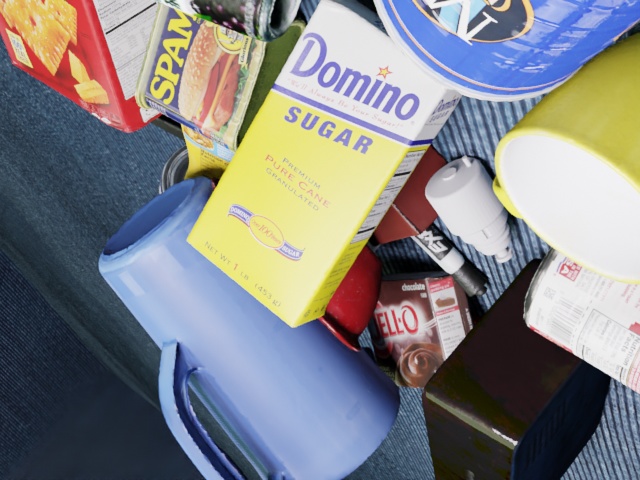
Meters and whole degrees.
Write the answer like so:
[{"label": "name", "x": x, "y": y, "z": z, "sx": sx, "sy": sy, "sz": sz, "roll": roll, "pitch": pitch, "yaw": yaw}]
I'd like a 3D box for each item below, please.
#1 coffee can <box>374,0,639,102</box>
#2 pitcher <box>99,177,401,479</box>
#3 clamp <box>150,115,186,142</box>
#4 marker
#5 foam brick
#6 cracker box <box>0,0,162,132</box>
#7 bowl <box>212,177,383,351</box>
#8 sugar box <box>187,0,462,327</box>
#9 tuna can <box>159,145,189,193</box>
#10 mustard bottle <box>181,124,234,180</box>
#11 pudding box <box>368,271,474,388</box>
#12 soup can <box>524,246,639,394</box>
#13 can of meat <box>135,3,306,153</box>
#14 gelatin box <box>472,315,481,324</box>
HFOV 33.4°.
[{"label": "coffee can", "x": 0.086, "y": -0.119, "z": 0.373, "sx": 0.103, "sy": 0.102, "sz": 0.140, "roll": 43, "pitch": 162, "yaw": -2}, {"label": "pitcher", "x": -0.061, "y": 0.080, "z": 0.818, "sx": 0.242, "sy": 0.145, "sz": 0.149, "roll": 52, "pitch": -175, "yaw": -18}, {"label": "clamp", "x": -0.089, "y": -0.088, "z": 0.916, "sx": 0.210, "sy": 0.036, "sz": 0.165, "roll": 47, "pitch": 153, "yaw": -20}, {"label": "marker", "x": 0.080, "y": -0.002, "z": 0.792, "sx": 0.121, "sy": 0.020, "sz": 0.020, "roll": 45, "pitch": 162, "yaw": -6}, {"label": "foam brick", "x": 0.051, "y": -0.034, "z": 0.727, "sx": 0.053, "sy": 0.051, "sz": 0.078, "roll": 48, "pitch": 161, "yaw": -10}, {"label": "cracker box", "x": -0.192, "y": -0.200, "z": 0.775, "sx": 0.164, "sy": 0.072, "sz": 0.214, "roll": 32, "pitch": 150, "yaw": 34}, {"label": "bowl", "x": -0.005, "y": 0.001, "z": 0.760, "sx": 0.162, "sy": 0.055, "sz": 0.162, "roll": 49, "pitch": -178, "yaw": -3}, {"label": "sugar box", "x": 0.001, "y": -0.045, "z": 0.630, "sx": 0.093, "sy": 0.176, "sz": 0.048, "roll": 37, "pitch": -156, "yaw": 16}, {"label": "tuna can", "x": -0.103, "y": -0.047, "z": 0.971, "sx": 0.086, "sy": 0.086, "sz": 0.034, "roll": 42, "pitch": 161, "yaw": 4}, {"label": "mustard bottle", "x": -0.060, "y": -0.078, "z": 0.813, "sx": 0.096, "sy": 0.058, "sz": 0.192, "roll": 24, "pitch": 144, "yaw": 15}, {"label": "pudding box", "x": 0.080, "y": 0.072, "z": 0.862, "sx": 0.114, "sy": 0.039, "sz": 0.090, "roll": -10, "pitch": 96, "yaw": 61}, {"label": "soup can", "x": 0.156, "y": 0.037, "z": 0.501, "sx": 0.102, "sy": 0.068, "sz": 0.068, "roll": 32, "pitch": 159, "yaw": 27}, {"label": "can of meat", "x": -0.065, "y": -0.118, "z": 0.708, "sx": 0.084, "sy": 0.057, "sz": 0.102, "roll": 30, "pitch": 115, "yaw": 20}, {"label": "gelatin box", "x": 0.133, "y": 0.099, "z": 0.893, "sx": 0.089, "sy": 0.030, "sz": 0.073, "roll": 52, "pitch": 160, "yaw": -27}]
